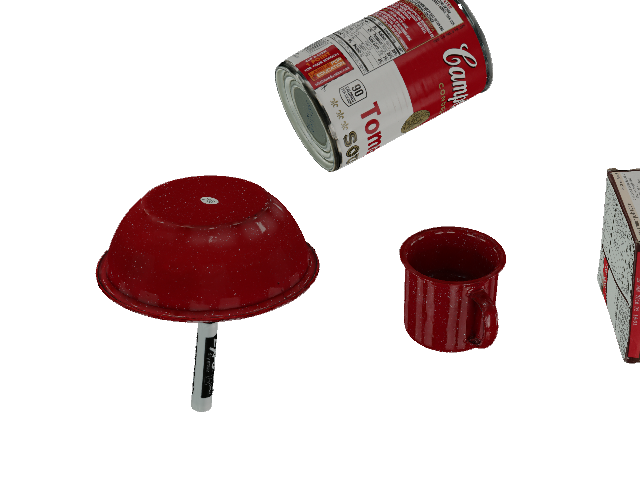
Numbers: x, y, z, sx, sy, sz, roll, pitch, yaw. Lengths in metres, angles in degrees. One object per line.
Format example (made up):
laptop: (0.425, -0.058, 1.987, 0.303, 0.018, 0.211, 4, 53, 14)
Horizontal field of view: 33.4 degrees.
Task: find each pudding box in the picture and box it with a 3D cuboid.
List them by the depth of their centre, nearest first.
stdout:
pudding box: (0.211, 0.014, 0.701, 0.039, 0.090, 0.113, -1, 28, 4)

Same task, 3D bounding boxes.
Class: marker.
marker: (-0.101, 0.097, 0.942, 0.020, 0.121, 0.020, 6, 27, -3)

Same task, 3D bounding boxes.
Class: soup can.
soup can: (0.034, -0.090, 0.591, 0.102, 0.068, 0.068, -29, 6, -12)

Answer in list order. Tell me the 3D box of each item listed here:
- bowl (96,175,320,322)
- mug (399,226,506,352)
bowl: (-0.081, -0.004, 0.764, 0.162, 0.055, 0.162, 1, 26, 0)
mug: (0.122, 0.051, 0.945, 0.093, 0.081, 0.117, -16, 35, -22)
